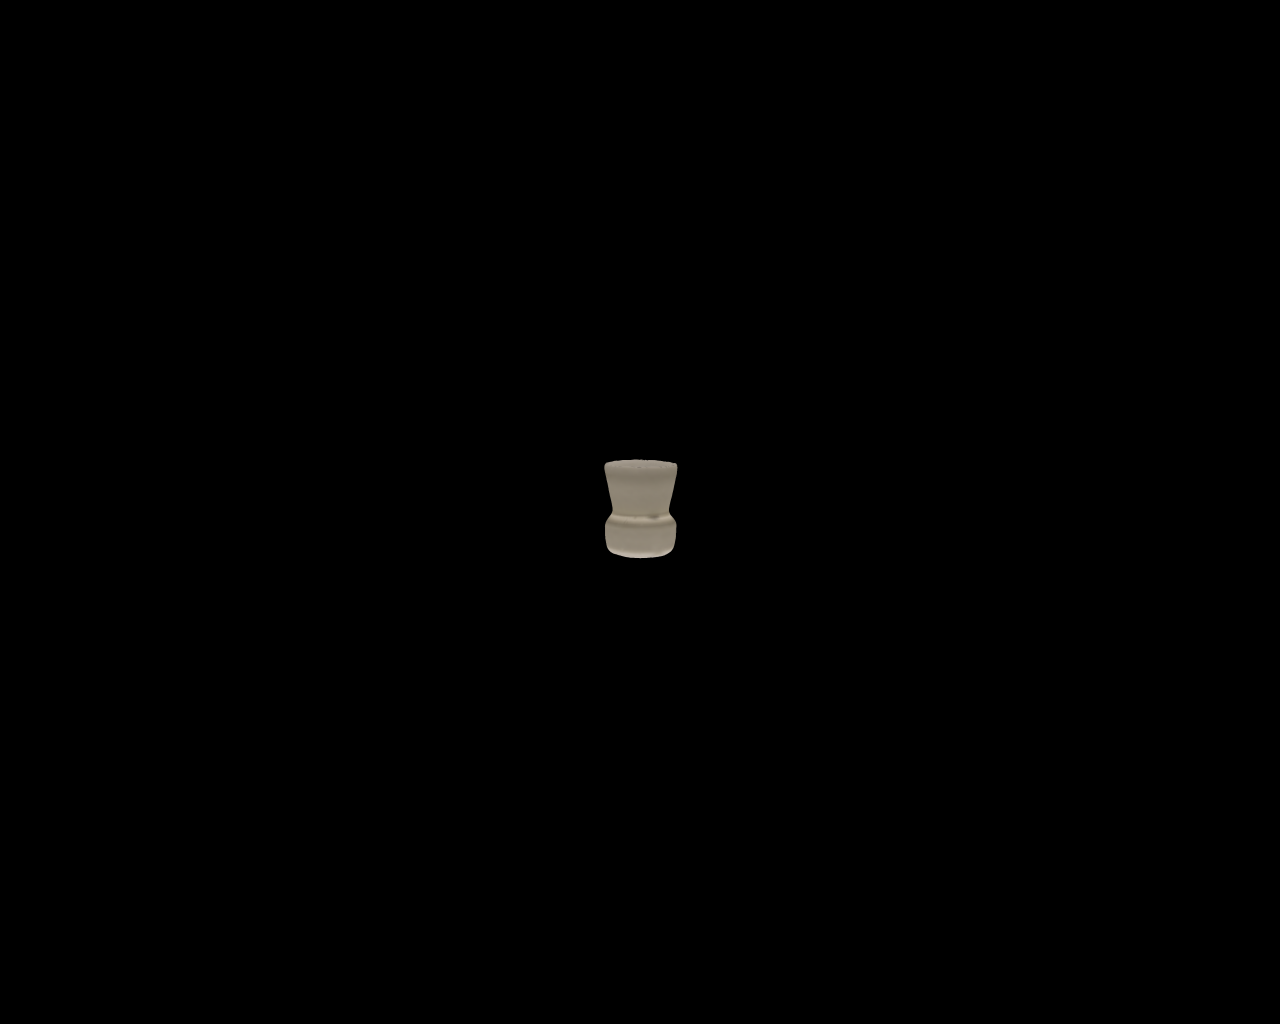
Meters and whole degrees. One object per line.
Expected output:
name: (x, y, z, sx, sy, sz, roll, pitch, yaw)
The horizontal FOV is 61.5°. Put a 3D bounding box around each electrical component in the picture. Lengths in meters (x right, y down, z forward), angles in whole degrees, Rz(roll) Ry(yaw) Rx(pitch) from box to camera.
electrical component: (0.001, -0.003, 0.650, 0.045, 0.055, 0.045, 0, 9, 0)
